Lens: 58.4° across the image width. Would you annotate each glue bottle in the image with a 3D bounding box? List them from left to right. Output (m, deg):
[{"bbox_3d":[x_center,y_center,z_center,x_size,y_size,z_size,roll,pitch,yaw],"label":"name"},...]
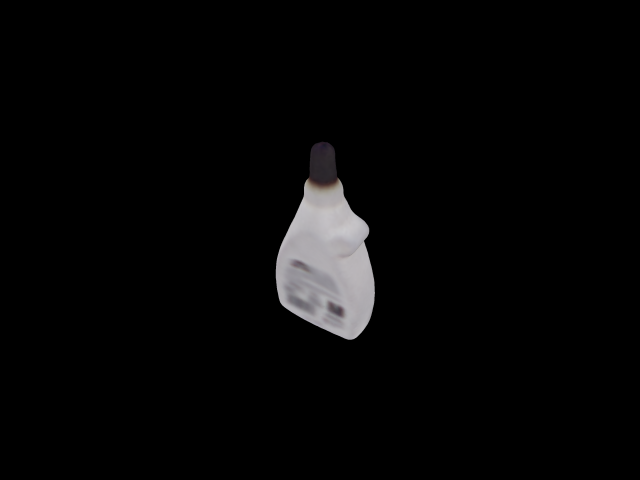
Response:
[{"bbox_3d":[0.004,0.001,0.400,0.078,0.173,0.037,25,54,20],"label":"glue bottle"}]
